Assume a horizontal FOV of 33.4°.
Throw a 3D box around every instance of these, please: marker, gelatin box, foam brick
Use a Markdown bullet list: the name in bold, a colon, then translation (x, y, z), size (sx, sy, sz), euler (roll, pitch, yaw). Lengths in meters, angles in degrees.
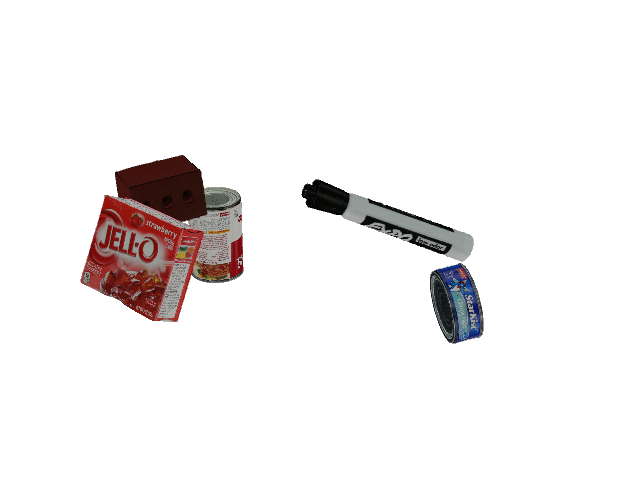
- **marker**: translation (0.044, -0.013, 0.689), size (0.121, 0.020, 0.020), euler (19, -7, -20)
- **gelatin box**: translation (-0.137, 0.013, 0.812), size (0.089, 0.073, 0.030), euler (23, 9, 34)
- **foam brick**: translation (-0.164, -0.048, 1.091), size (0.078, 0.053, 0.051), euler (-17, 30, -21)

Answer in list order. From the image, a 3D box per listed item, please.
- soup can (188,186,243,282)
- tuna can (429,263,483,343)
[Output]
- **soup can**: translation (-0.131, -0.008, 1.326), size (0.068, 0.102, 0.068), euler (0, 26, 0)
- **tuna can**: translation (0.150, 0.070, 1.187), size (0.033, 0.086, 0.086), euler (-14, 2, -8)
